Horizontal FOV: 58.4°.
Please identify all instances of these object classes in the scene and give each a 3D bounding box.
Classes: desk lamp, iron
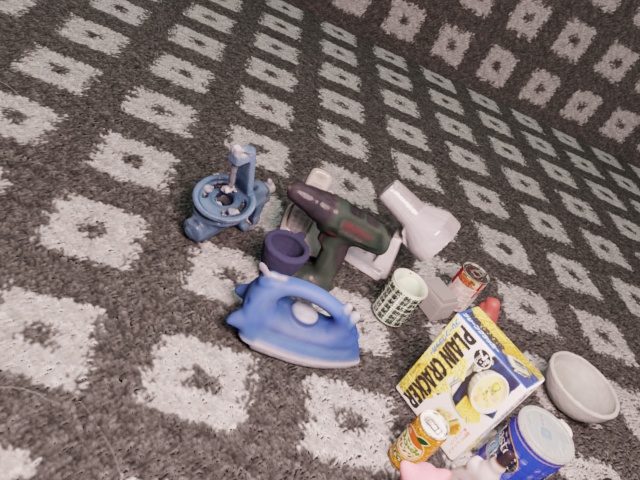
[{"bbox_3d":[0.167,-0.013,1.240,0.203,0.213,0.118,32,34,3],"label":"desk lamp"},{"bbox_3d":[-0.021,0.129,0.983,0.259,0.141,0.118,22,35,-12],"label":"iron"}]

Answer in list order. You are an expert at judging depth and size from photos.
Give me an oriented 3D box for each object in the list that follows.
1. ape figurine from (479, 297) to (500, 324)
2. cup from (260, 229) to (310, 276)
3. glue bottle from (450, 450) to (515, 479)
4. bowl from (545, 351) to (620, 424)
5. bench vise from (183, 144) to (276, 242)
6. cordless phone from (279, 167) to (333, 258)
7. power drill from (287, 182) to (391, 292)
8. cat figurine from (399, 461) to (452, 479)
[{"bbox_3d":[0.367,0.163,1.270,0.078,0.092,0.076,8,39,-28],"label":"ape figurine"},{"bbox_3d":[-0.072,0.036,1.107,0.091,0.095,0.118,35,34,8],"label":"cup"},{"bbox_3d":[0.232,0.358,0.847,0.037,0.173,0.078,-12,52,-45],"label":"glue bottle"},{"bbox_3d":[0.536,0.322,1.206,0.168,0.074,0.167,20,35,-14],"label":"bowl"},{"bbox_3d":[-0.163,-0.109,1.115,0.121,0.219,0.208,32,34,3],"label":"bench vise"},{"bbox_3d":[0.004,-0.054,1.198,0.148,0.185,0.094,19,35,-15],"label":"cordless phone"},{"bbox_3d":[0.010,0.004,1.107,0.230,0.208,0.075,17,36,-18],"label":"power drill"},{"bbox_3d":[0.156,0.376,0.817,0.067,0.117,0.127,-9,50,-43],"label":"cat figurine"}]
